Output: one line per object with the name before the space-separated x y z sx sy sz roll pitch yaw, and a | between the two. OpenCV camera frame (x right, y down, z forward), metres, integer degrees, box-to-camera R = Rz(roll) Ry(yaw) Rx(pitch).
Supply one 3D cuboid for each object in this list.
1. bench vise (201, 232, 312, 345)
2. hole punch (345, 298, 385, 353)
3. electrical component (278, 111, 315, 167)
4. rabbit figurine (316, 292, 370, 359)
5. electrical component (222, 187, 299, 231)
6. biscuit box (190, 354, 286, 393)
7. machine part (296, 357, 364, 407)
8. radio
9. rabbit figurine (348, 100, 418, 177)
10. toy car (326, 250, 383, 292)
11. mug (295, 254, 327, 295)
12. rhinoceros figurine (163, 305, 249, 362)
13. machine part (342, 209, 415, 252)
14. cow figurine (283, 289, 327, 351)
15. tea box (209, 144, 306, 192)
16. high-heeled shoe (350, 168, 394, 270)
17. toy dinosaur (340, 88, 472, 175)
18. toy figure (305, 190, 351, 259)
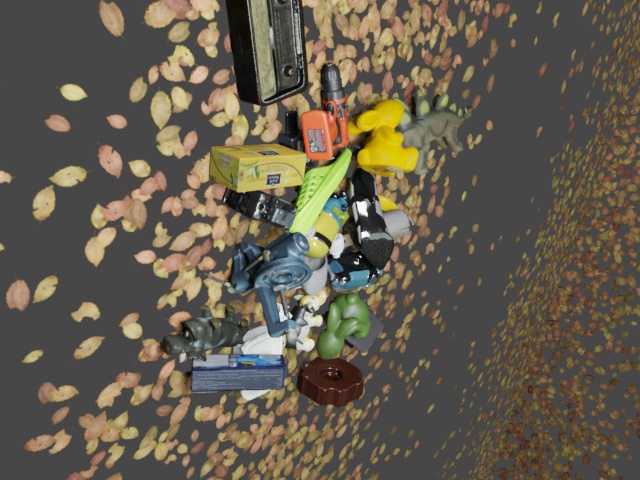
bench vise | -0.102 0.099 1.085 0.224 0.241 0.128 -26 150 17
hole punch | 0.101 0.241 1.515 0.115 0.092 0.142 43 78 -11
electrical component | -0.048 -0.211 1.144 0.075 0.048 0.119 -19 123 -42
rabbit figurine | 0.057 0.225 1.363 0.170 0.121 0.159 -54 168 -34
electrical component | -0.113 -0.066 1.078 0.115 0.134 0.058 15 98 -48
biscuit box | -0.177 0.288 1.169 0.203 0.059 0.062 3 110 -12
machine part | 0.029 0.372 1.428 0.179 0.180 0.056 -10 114 -45
radio | -0.094 -0.374 0.990 0.131 0.073 0.229 -28 128 -36
rabbit figurine | 0.139 -0.244 1.242 0.162 0.122 0.173 12 86 -20
toy car | 0.073 0.089 1.388 0.161 0.109 0.102 -11 141 -35
mug | -0.030 0.088 1.292 0.109 0.081 0.107 -31 141 -20
rhinoceros figurine | -0.239 0.199 1.129 0.190 0.073 0.112 -1 120 -49
machine part | 0.146 -0.027 1.399 0.243 0.079 0.079 -18 122 -26
cow figurine | -0.047 0.193 1.336 0.098 0.068 0.167 12 99 -43
tea box | -0.121 -0.145 1.059 0.169 0.098 0.068 -13 118 -46
high-heeled shoe | 0.117 -0.052 1.320 0.086 0.145 0.248 -14 128 -7
toy dinosaur | 0.243 -0.277 1.390 0.471 0.105 0.198 -31 122 -28
toy figure | 0.013 -0.036 1.257 0.180 0.089 0.082 -50 -179 -30
